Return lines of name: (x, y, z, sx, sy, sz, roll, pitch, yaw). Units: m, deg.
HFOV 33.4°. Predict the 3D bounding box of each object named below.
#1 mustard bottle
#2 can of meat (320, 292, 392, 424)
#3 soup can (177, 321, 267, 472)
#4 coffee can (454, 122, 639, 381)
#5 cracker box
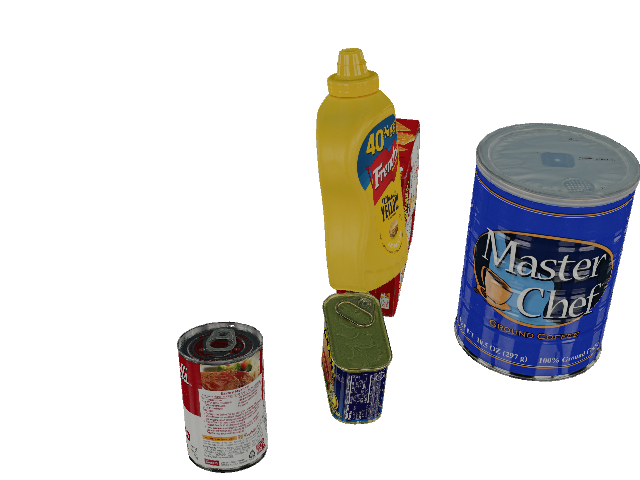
mustard bottle: (0.033, -0.061, 0.873, 0.058, 0.191, 0.096, 6, 25, 29)
can of meat: (0.032, 0.115, 1.036, 0.057, 0.084, 0.102, -3, 42, -7)
soup can: (-0.077, 0.125, 0.857, 0.068, 0.102, 0.068, -2, 22, 1)
coffee can: (0.147, 0.007, 0.708, 0.103, 0.140, 0.103, 2, 32, -1)
cracker box: (0.068, -0.034, 1.220, 0.072, 0.164, 0.213, 6, 23, 8)
